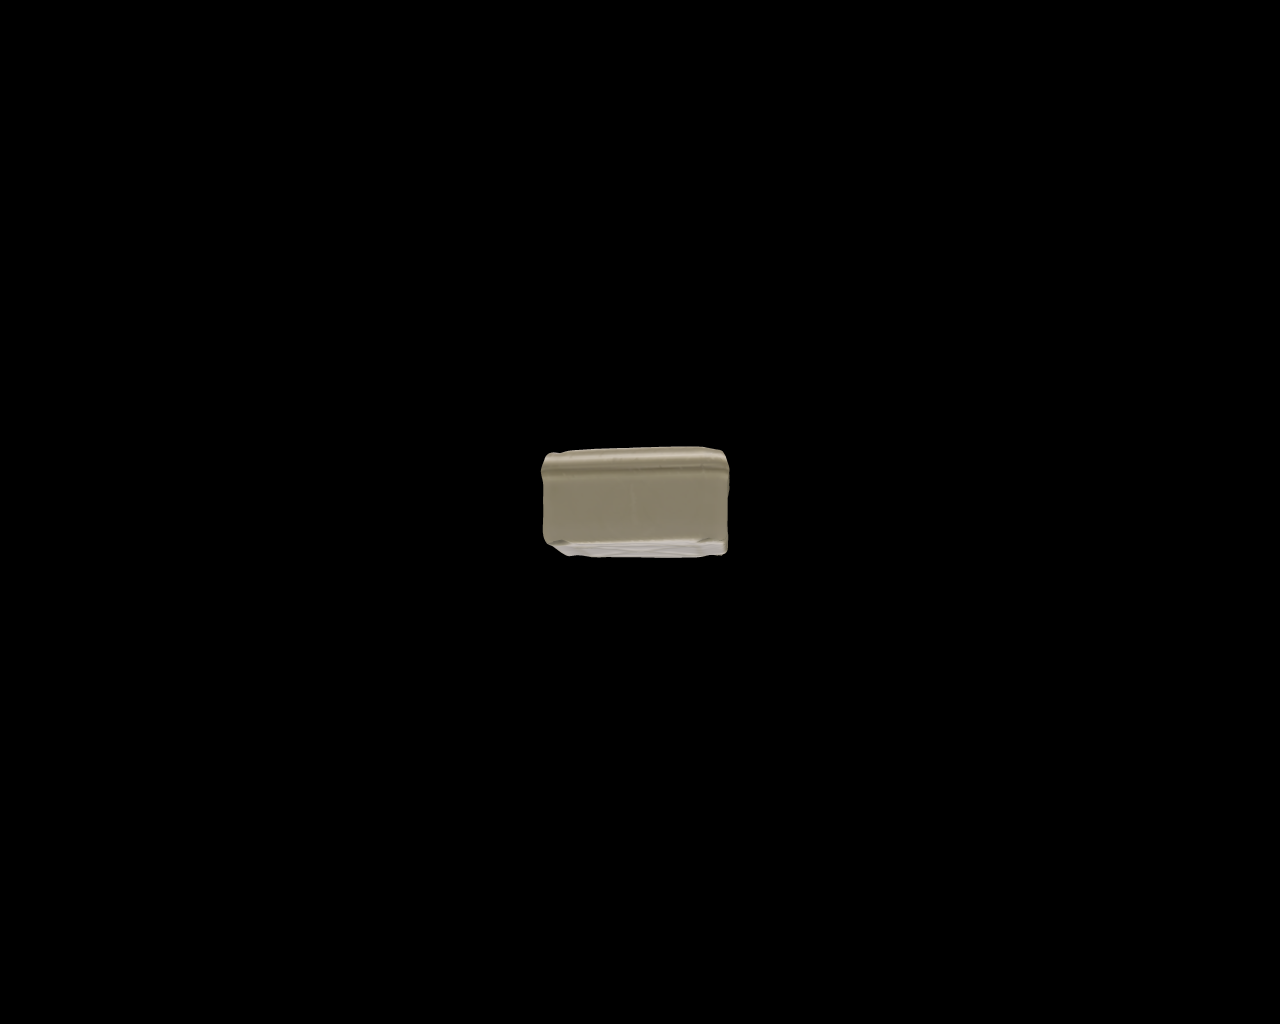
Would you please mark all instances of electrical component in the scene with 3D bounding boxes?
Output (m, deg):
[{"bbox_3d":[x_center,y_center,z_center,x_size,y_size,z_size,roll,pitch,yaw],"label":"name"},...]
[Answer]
[{"bbox_3d":[0.001,-0.003,0.650,0.109,0.056,0.108,-1,-7,5],"label":"electrical component"}]
